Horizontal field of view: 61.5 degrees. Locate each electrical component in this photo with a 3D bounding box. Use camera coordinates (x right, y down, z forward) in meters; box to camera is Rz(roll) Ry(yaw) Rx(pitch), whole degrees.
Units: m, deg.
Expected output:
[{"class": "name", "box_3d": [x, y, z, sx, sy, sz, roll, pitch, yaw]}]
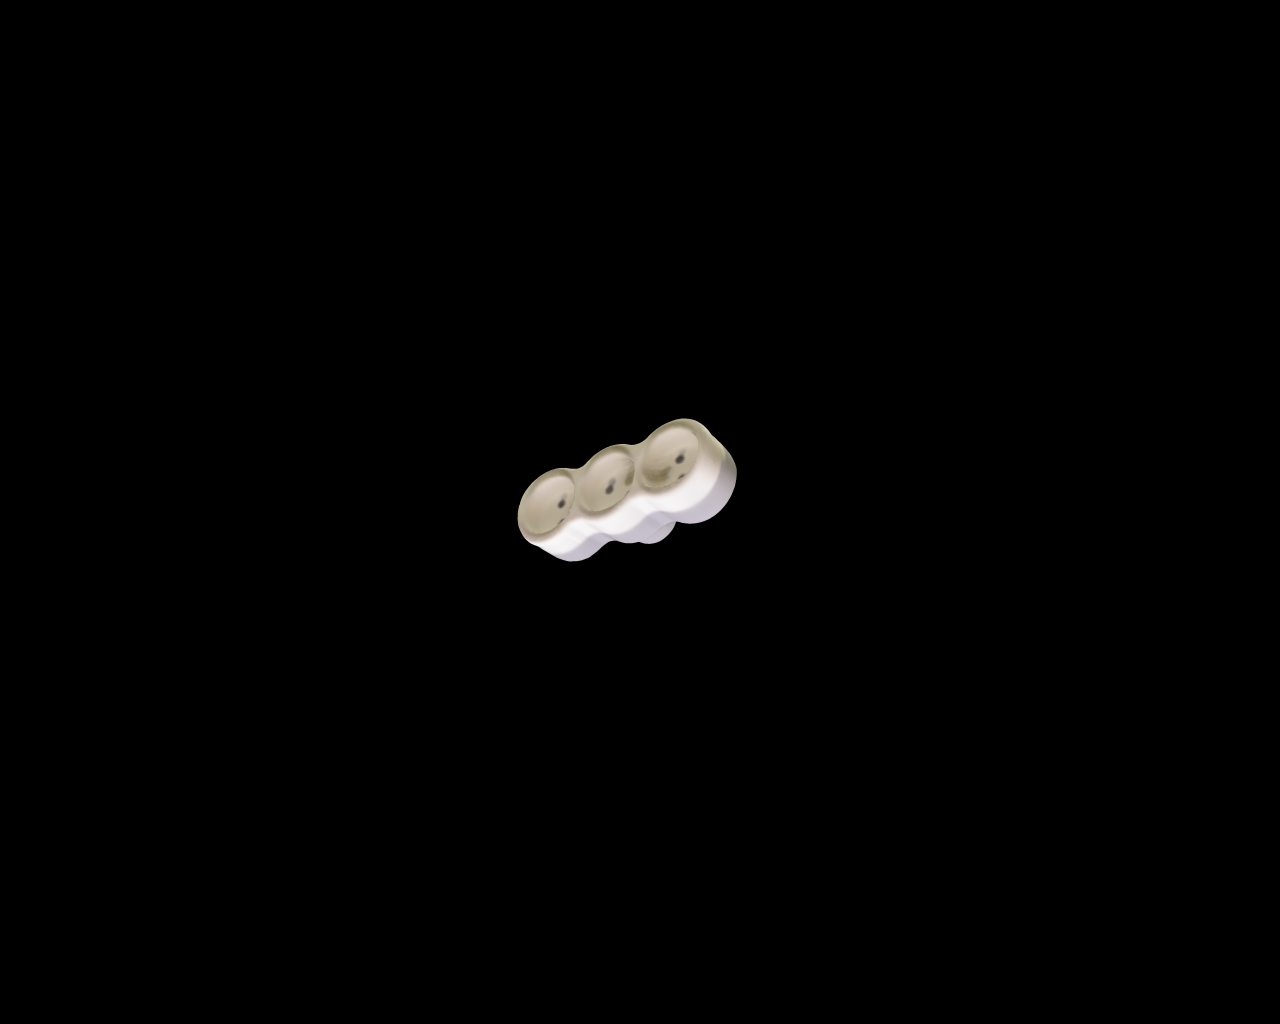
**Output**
[{"class": "electrical component", "box_3d": [0.001, -0.003, 0.650, 0.138, 0.052, 0.073, -19, -36, 29]}]
